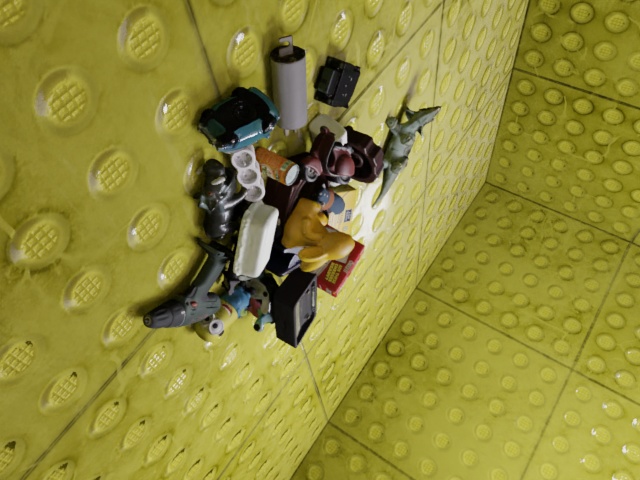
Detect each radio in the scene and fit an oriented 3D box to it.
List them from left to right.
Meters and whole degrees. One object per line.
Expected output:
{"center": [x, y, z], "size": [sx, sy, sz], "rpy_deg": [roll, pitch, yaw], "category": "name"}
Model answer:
{"center": [-0.066, 0.185, 1.489], "size": [0.131, 0.073, 0.229], "rpy_deg": [-54, 160, -34], "category": "radio"}

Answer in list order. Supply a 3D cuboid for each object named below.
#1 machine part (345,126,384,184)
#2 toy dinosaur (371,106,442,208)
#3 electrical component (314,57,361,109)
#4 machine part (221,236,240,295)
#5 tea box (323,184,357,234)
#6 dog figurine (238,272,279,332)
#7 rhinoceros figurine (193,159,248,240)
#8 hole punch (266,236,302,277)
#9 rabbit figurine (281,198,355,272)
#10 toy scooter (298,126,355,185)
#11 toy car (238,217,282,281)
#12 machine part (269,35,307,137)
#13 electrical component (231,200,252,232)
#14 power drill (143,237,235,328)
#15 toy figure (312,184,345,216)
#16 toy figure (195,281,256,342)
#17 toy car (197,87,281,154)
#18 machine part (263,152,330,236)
{"center": [0.100, -0.238, 1.514], "size": [0.056, 0.180, 0.179], "rpy_deg": [-53, 156, -24], "category": "machine part"}
{"center": [0.278, -0.309, 1.892], "size": [0.192, 0.131, 0.404], "rpy_deg": [-18, 137, -59], "category": "toy dinosaur"}
{"center": [0.042, -0.395, 1.355], "size": [0.134, 0.058, 0.114], "rpy_deg": [-19, 130, -59], "category": "electrical component"}
{"center": [-0.213, 0.061, 1.317], "size": [0.039, 0.084, 0.138], "rpy_deg": [12, 98, -21], "category": "machine part"}
{"center": [0.046, -0.084, 1.644], "size": [0.098, 0.068, 0.169], "rpy_deg": [-13, 123, -31], "category": "tea box"}
{"center": [-0.142, 0.164, 1.536], "size": [0.219, 0.109, 0.191], "rpy_deg": [-19, 130, -65], "category": "dog figurine"}
{"center": [-0.217, -0.088, 1.139], "size": [0.112, 0.073, 0.190], "rpy_deg": [-29, 144, -36], "category": "rhinoceros figurine"}
{"center": [-0.100, 0.022, 1.434], "size": [0.116, 0.142, 0.092], "rpy_deg": [-30, 133, -40], "category": "hole punch"}
{"center": [-0.003, -0.004, 1.330], "size": [0.162, 0.173, 0.121], "rpy_deg": [-56, 161, -24], "category": "rabbit figurine"}
{"center": [0.025, -0.207, 1.320], "size": [0.184, 0.075, 0.135], "rpy_deg": [-2, 109, -47], "category": "toy scooter"}
{"center": [-0.159, 0.020, 1.359], "size": [0.073, 0.056, 0.201], "rpy_deg": [-8, 133, -46], "category": "toy car"}
{"center": [-0.066, -0.329, 1.171], "size": [0.079, 0.079, 0.243], "rpy_deg": [-46, 152, -34], "category": "machine part"}
{"center": [-0.178, -0.061, 1.276], "size": [0.078, 0.045, 0.102], "rpy_deg": [-15, 129, -59], "category": "electrical component"}
{"center": [-0.278, 0.102, 1.203], "size": [0.207, 0.086, 0.232], "rpy_deg": [-68, 159, 3], "category": "power drill"}
{"center": [0.019, -0.102, 1.412], "size": [0.058, 0.064, 0.154], "rpy_deg": [-29, 159, 18], "category": "toy figure"}
{"center": [-0.241, 0.184, 1.373], "size": [0.180, 0.082, 0.089], "rpy_deg": [-47, 152, -37], "category": "toy figure"}
{"center": [-0.162, -0.220, 1.063], "size": [0.162, 0.109, 0.103], "rpy_deg": [-40, 167, -26], "category": "toy car"}
{"center": [-0.058, -0.119, 1.417], "size": [0.201, 0.087, 0.201], "rpy_deg": [-30, 143, -52], "category": "machine part"}
